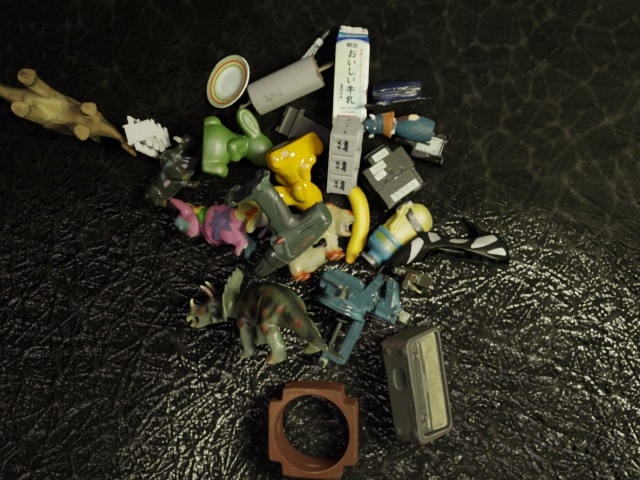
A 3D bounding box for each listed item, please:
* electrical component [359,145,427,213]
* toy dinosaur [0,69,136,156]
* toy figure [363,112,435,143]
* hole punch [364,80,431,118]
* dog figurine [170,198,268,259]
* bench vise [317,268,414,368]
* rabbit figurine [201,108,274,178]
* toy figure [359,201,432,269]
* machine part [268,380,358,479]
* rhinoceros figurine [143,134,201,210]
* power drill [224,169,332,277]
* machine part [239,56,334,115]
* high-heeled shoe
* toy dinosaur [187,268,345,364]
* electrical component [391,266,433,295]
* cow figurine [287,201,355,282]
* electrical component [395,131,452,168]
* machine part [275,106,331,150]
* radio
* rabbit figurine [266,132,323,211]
[{"bbox_3d":[0.157,-0.145,1.209,0.115,0.058,0.134,-32,85,-10],"label":"electrical component"},{"bbox_3d":[-0.640,-0.308,1.265,0.471,0.198,0.105,28,84,-2],"label":"toy dinosaur"},{"bbox_3d":[0.171,-0.246,1.175,0.155,0.058,0.064,11,108,10],"label":"toy figure"},{"bbox_3d":[0.171,-0.320,1.198,0.142,0.115,0.092,-3,81,8],"label":"hole punch"},{"bbox_3d":[-0.237,-0.059,1.254,0.219,0.108,0.191,30,94,11],"label":"dog figurine"},{"bbox_3d":[0.076,0.177,1.187,0.224,0.129,0.240,26,88,10],"label":"bench vise"},{"bbox_3d":[-0.189,-0.223,1.256,0.170,0.121,0.159,4,97,-14],"label":"rabbit figurine"},{"bbox_3d":[0.171,-0.009,1.206,0.089,0.082,0.180,43,89,-9],"label":"toy figure"},{"bbox_3d":[-0.013,0.426,1.220,0.202,0.087,0.201,0,88,10],"label":"machine part"},{"bbox_3d":[-0.349,-0.163,1.293,0.112,0.073,0.190,35,96,18],"label":"rhinoceros figurine"},{"bbox_3d":[-0.107,-0.034,1.135,0.232,0.086,0.207,-31,114,21],"label":"power drill"},{"bbox_3d":[-0.079,-0.358,1.246,0.243,0.079,0.079,-22,86,9],"label":"machine part"},{"bbox_3d":[0.286,0.042,1.170,0.249,0.086,0.145,-27,64,-12],"label":"high-heeled shoe"},{"bbox_3d":[-0.112,0.156,1.160,0.405,0.131,0.192,-6,103,39],"label":"toy dinosaur"},{"bbox_3d":[0.209,0.091,1.193,0.078,0.102,0.045,19,91,35],"label":"electrical component"},{"bbox_3d":[-0.003,-0.004,1.226,0.195,0.085,0.127,-35,80,15],"label":"cow figurine"},{"bbox_3d":[0.231,-0.215,1.215,0.119,0.047,0.074,15,90,13],"label":"electrical component"},{"bbox_3d":[-0.030,-0.259,1.261,0.139,0.039,0.084,28,88,9],"label":"machine part"},{"bbox_3d":[0.211,0.310,1.161,0.073,0.131,0.229,-12,86,44],"label":"radio"},{"bbox_3d":[-0.045,-0.136,1.208,0.122,0.162,0.173,-13,114,23],"label":"rabbit figurine"}]
